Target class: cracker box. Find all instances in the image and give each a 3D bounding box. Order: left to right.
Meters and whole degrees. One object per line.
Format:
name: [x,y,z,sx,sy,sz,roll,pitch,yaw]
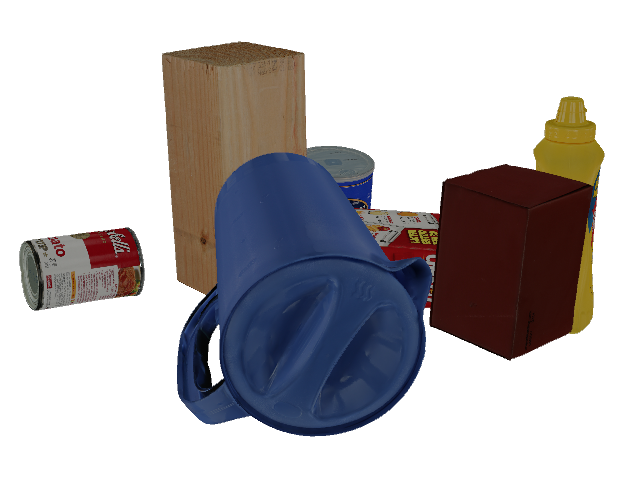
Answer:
cracker box: [0.041,0.015,1.149,0.214,0.072,0.164,5,15,8]

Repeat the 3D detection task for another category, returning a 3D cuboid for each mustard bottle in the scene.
mustard bottle: [0.206,-0.025,0.899,0.058,0.192,0.096,3,19,13]

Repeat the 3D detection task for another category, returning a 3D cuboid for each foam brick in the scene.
foam brick: [0.090,0.008,0.511,0.052,0.078,0.051,-16,28,-41]

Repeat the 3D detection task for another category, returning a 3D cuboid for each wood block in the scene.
wood block: [-0.072,-0.060,0.924,0.090,0.206,0.091,-17,26,-38]

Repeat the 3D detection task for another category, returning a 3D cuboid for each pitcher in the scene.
pitcher: [-0.025,0.029,0.779,0.149,0.145,0.243,6,22,-13]

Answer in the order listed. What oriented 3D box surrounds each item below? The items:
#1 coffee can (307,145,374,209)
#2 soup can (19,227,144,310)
coffee can: [0.013,-0.036,1.345,0.103,0.140,0.103,2,27,-1]
soup can: [-0.228,0.027,1.018,0.102,0.068,0.069,-8,4,-29]
